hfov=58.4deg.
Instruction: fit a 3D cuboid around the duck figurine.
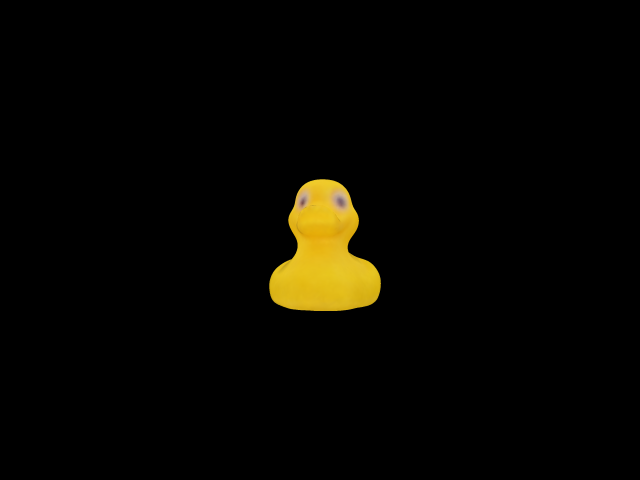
[{"bbox_3d":[0.004,0.001,0.400,0.077,0.086,0.105,0,0,8],"label":"duck figurine"}]
